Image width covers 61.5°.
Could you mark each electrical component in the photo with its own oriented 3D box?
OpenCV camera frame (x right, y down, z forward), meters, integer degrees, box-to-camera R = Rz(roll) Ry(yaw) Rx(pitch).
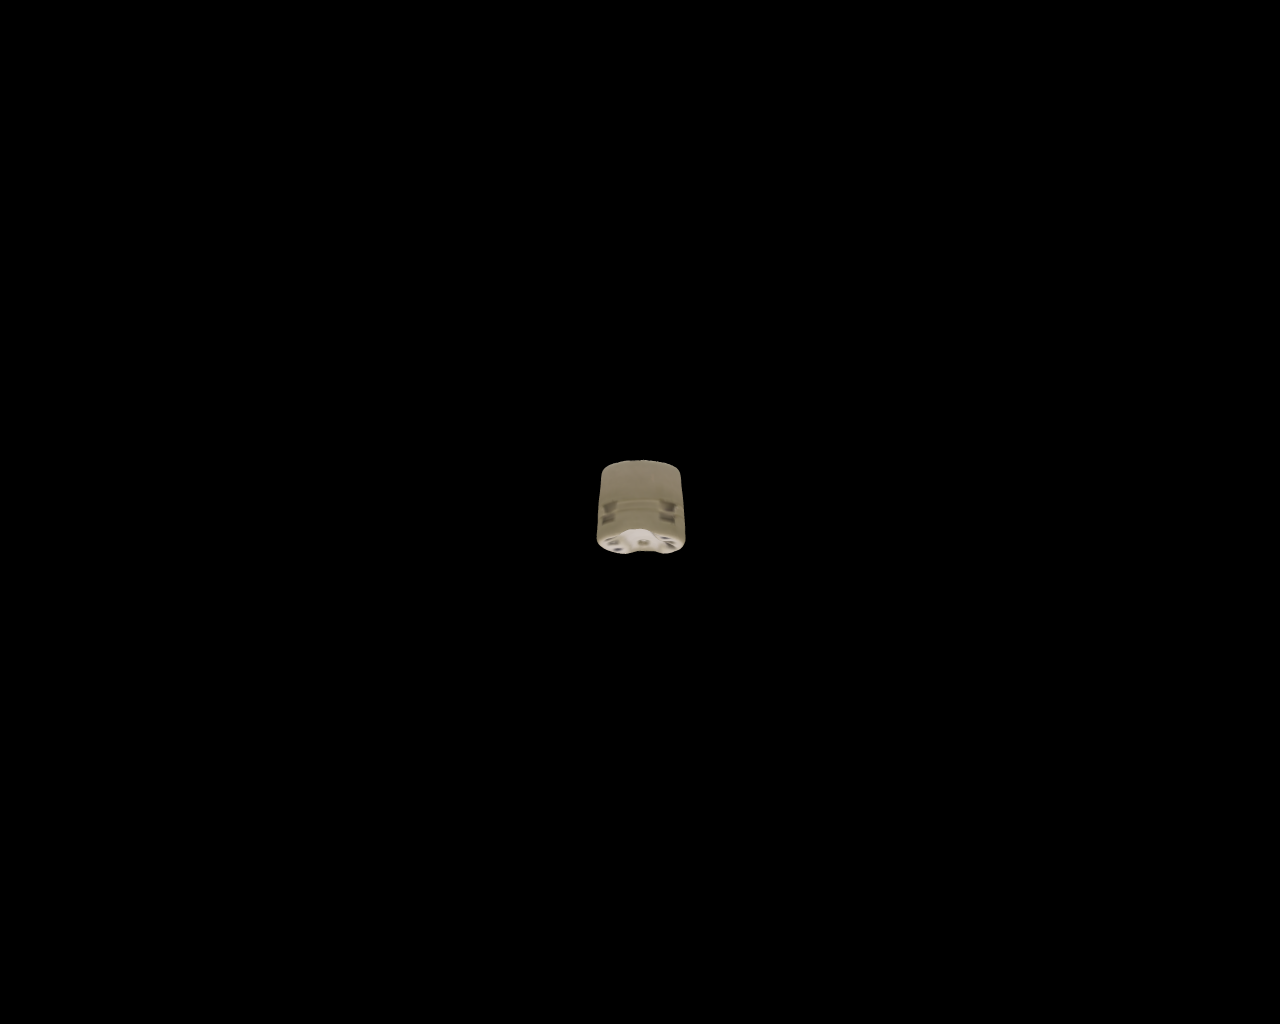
[{"bbox_3d":[0.001,-0.003,0.650,0.055,0.047,0.055,0,-16,0],"label":"electrical component"}]
